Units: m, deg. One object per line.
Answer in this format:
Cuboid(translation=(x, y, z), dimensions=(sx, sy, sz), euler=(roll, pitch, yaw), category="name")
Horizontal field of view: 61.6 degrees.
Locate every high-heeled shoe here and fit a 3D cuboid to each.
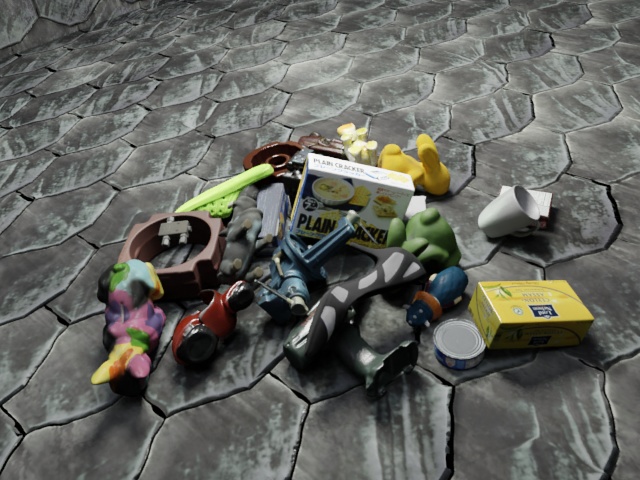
Cuboid(translation=(0.078, 0.109, 0.894), dimensions=(0.145, 0.086, 0.249), euler=(27, 66, 0), category="high-heeled shoe")

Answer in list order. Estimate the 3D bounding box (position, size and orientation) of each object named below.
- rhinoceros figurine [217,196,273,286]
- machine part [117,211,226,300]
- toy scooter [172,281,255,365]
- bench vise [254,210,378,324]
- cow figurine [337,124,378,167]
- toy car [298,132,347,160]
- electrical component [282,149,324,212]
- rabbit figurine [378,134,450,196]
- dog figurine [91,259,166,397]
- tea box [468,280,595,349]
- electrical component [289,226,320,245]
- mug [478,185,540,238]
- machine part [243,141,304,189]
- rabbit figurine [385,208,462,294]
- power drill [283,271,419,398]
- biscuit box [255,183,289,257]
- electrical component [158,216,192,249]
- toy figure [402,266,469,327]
Cuboid(translation=(-0.154, 0.001, 1.077), dimensions=(0.112, 0.073, 0.190), euler=(-18, 57, 47), category="rhinoceros figurine")
Cuboid(translation=(-0.302, 0.032, 1.125), dimensions=(0.201, 0.087, 0.201), euler=(-4, 41, 4), category="machine part")
Cuboid(translation=(-0.207, 0.142, 0.982), dimensions=(0.184, 0.075, 0.135), euler=(-48, 29, -20), category="toy scooter")
Cuboid(translation=(-0.017, 0.037, 1.006), dimensions=(0.240, 0.128, 0.224), euler=(-41, 13, 8), category="bench vise")
Cuboid(translation=(0.091, -0.214, 1.291), dimensions=(0.068, 0.098, 0.167), euler=(-18, 37, -3), category="cow figurine")
Cuboid(translation=(0.032, -0.246, 1.429), dimensions=(0.202, 0.053, 0.089), euler=(15, 41, 26), category="toy car")
Cuboid(translation=(-0.034, -0.141, 1.250), dimensions=(0.058, 0.134, 0.115), euler=(12, 46, 23), category="electrical component")
Cuboid(translation=(0.221, -0.160, 1.240), dimensions=(0.173, 0.162, 0.122), euler=(13, 29, -2), category="rabbit figurine")
Cuboid(translation=(-0.330, 0.155, 0.920), dimensions=(0.108, 0.191, 0.219), euler=(-6, 24, -8), category="dog figurine")
Cuboid(translation=(0.349, 0.123, 0.898), dimensions=(0.170, 0.068, 0.098), euler=(0, 38, -13), category="tea box")
Cuboid(translation=(-0.002, -0.003, 1.148), dimensions=(0.119, 0.047, 0.075), euler=(-10, 40, 0), category="electrical component")
Cuboid(translation=(0.388, -0.046, 1.102), dimensions=(0.107, 0.109, 0.081), euler=(-34, 29, 42), category="mug")
Cuboid(translation=(-0.107, -0.190, 1.381), dimensions=(0.179, 0.055, 0.179), euler=(-6, 39, 4), category="machine part")
Cuboid(translation=(0.178, 0.031, 1.019), dimensions=(0.121, 0.159, 0.170), euler=(36, 71, 28), category="rabbit figurine")
Cuboid(translation=(0.066, 0.157, 0.921), dimensions=(0.232, 0.085, 0.208), euler=(-35, 51, -27), category="power drill")
Cuboid(translation=(-0.112, -0.050, 1.210), dimensions=(0.063, 0.059, 0.203), euler=(-4, 40, 7), category="biscuit box")
Cuboid(translation=(-0.295, -0.018, 1.099), dimensions=(0.063, 0.021, 0.094), euler=(-8, 39, -1), category="electrical component")
Cuboid(translation=(0.209, 0.109, 0.974), dimensions=(0.154, 0.057, 0.064), euler=(-38, 42, -25), category="toy figure")
